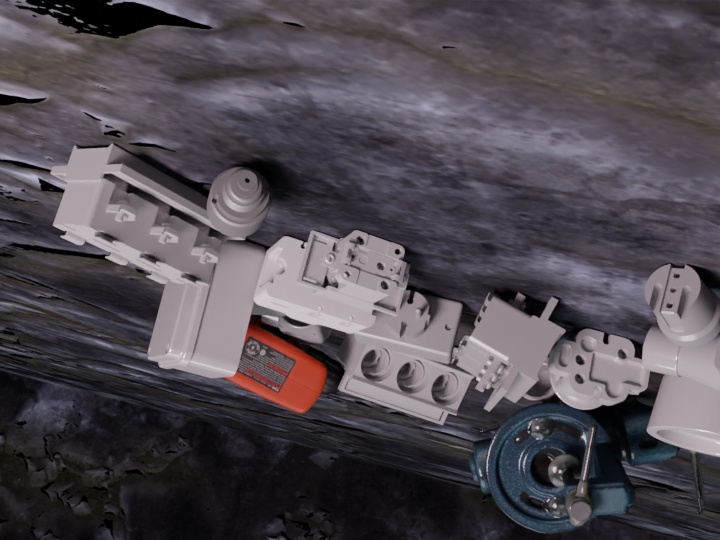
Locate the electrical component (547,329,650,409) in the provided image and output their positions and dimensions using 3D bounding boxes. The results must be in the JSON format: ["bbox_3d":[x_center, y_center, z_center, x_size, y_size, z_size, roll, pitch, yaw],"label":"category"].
[{"bbox_3d":[0.189,0.083,0.880,0.078,0.058,0.057,15,163,-3],"label":"electrical component"}]

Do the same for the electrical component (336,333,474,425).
[{"bbox_3d":[0.042,0.096,1.069,0.121,0.078,0.063,21,-173,-24],"label":"electrical component"}]

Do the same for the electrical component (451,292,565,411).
[{"bbox_3d":[0.114,0.062,0.850,0.063,0.078,0.121,30,168,8],"label":"electrical component"}]

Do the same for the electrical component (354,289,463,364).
[{"bbox_3d":[0.040,0.039,0.886,0.083,0.047,0.075,13,166,8],"label":"electrical component"}]

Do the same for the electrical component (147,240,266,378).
[{"bbox_3d":[-0.127,0.028,0.885,0.057,0.113,0.078,18,166,-22],"label":"electrical component"}]

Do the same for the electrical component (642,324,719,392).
[{"bbox_3d":[0.239,0.062,0.781,0.065,0.044,0.044,12,166,33],"label":"electrical component"}]

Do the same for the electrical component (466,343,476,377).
[{"bbox_3d":[0.113,0.072,0.952,0.040,0.040,0.078,14,166,6],"label":"electrical component"}]

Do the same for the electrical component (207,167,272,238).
[{"bbox_3d":[-0.076,-0.047,0.687,0.040,0.040,0.078,17,166,-8],"label":"electrical component"}]

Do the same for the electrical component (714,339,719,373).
[{"bbox_3d":[0.286,0.070,0.724,0.078,0.058,0.057,7,159,32],"label":"electrical component"}]

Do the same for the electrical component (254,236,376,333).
[{"bbox_3d":[-0.033,0.014,0.857,0.089,0.050,0.056,18,165,-14],"label":"electrical component"}]

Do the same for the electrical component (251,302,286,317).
[{"bbox_3d":[-0.061,0.020,0.924,0.079,0.043,0.077,21,165,-22],"label":"electrical component"}]

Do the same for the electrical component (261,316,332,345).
[{"bbox_3d":[-0.067,0.037,0.998,0.079,0.043,0.077,13,166,7],"label":"electrical component"}]

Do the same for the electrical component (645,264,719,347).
[{"bbox_3d":[0.200,0.021,0.666,0.040,0.040,0.046,5,157,36],"label":"electrical component"}]

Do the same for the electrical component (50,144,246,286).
[{"bbox_3d":[-0.153,-0.035,0.768,0.079,0.063,0.121,3,162,40],"label":"electrical component"}]

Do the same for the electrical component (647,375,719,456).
[{"bbox_3d":[0.295,0.114,0.882,0.108,0.060,0.108,14,166,4],"label":"electrical component"}]

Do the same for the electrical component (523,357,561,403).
[{"bbox_3d":[0.175,0.107,1.024,0.044,0.044,0.065,9,170,23],"label":"electrical component"}]

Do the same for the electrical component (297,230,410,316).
[{"bbox_3d":[0.000,0.000,0.789,0.081,0.042,0.064,18,163,-15],"label":"electrical component"}]
